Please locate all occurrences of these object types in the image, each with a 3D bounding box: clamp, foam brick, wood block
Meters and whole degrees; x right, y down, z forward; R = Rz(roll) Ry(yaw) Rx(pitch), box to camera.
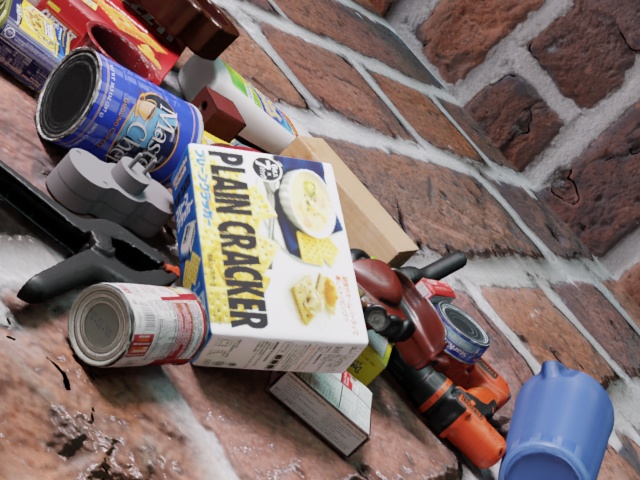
[{"bbox_3d":[0.125,0.057,1.415,0.039,0.120,0.171,45,21,24],"label":"clamp"},{"bbox_3d":[-0.200,0.017,0.923,0.209,0.036,0.165,29,25,-43],"label":"clamp"},{"bbox_3d":[-0.140,-0.140,1.317,0.051,0.078,0.053,26,25,-44],"label":"foam brick"},{"bbox_3d":[0.023,-0.033,1.422,0.206,0.090,0.090,49,19,13],"label":"wood block"}]

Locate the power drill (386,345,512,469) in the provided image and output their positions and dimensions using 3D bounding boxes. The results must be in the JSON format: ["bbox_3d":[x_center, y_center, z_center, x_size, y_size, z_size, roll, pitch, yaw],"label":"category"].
[{"bbox_3d":[0.164,0.184,1.327,0.184,0.057,0.187,47,21,5],"label":"power drill"}]

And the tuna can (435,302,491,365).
[{"bbox_3d":[0.174,0.117,1.352,0.086,0.034,0.086,33,19,-13],"label":"tuna can"}]

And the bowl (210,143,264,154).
[{"bbox_3d":[-0.072,-0.043,1.200,0.162,0.055,0.162,35,44,-43],"label":"bowl"}]

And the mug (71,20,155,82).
[{"bbox_3d":[-0.234,-0.175,1.181,0.117,0.082,0.093,31,23,-36],"label":"mug"}]

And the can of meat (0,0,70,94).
[{"bbox_3d":[-0.313,-0.211,1.128,0.083,0.057,0.102,37,21,-29],"label":"can of meat"}]

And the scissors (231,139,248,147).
[{"bbox_3d":[-0.094,-0.107,1.443,0.201,0.016,0.096,29,26,-40],"label":"scissors"}]

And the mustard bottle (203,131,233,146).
[{"bbox_3d":[-0.106,-0.076,1.284,0.191,0.058,0.096,22,31,-49],"label":"mustard bottle"}]

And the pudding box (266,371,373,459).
[{"bbox_3d":[0.001,0.153,1.068,0.113,0.039,0.090,40,19,-10],"label":"pudding box"}]

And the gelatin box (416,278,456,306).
[{"bbox_3d":[0.126,0.089,1.385,0.030,0.089,0.073,53,20,24],"label":"gelatin box"}]

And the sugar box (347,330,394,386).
[{"bbox_3d":[0.043,0.100,1.257,0.093,0.048,0.176,43,15,-2],"label":"sugar box"}]

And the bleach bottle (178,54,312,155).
[{"bbox_3d":[-0.086,-0.173,1.528,0.250,0.068,0.103,32,23,-42],"label":"bleach bottle"}]

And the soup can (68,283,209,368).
[{"bbox_3d":[-0.148,0.070,0.875,0.068,0.069,0.102,53,20,22],"label":"soup can"}]

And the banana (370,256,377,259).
[{"bbox_3d":[0.005,-0.005,1.292,0.037,0.070,0.198,12,27,-46],"label":"banana"}]

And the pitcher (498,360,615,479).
[{"bbox_3d":[0.298,0.270,1.342,0.149,0.145,0.242,36,21,8],"label":"pitcher"}]

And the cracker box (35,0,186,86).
[{"bbox_3d":[-0.256,-0.251,1.311,0.164,0.072,0.213,41,18,-13],"label":"cracker box"}]

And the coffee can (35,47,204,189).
[{"bbox_3d":[-0.205,-0.123,1.101,0.140,0.103,0.103,26,26,-44],"label":"coffee can"}]
